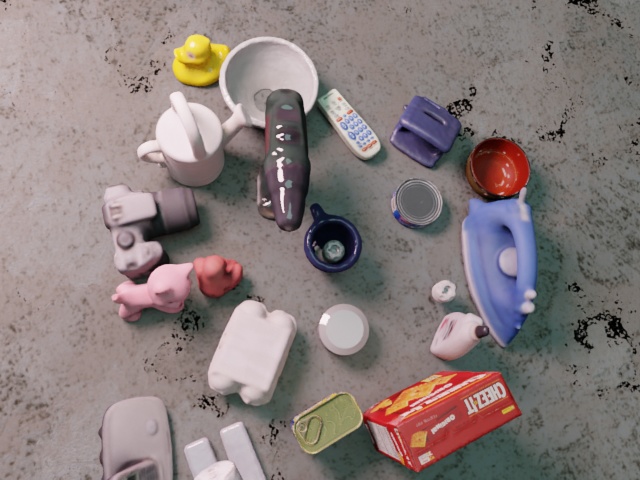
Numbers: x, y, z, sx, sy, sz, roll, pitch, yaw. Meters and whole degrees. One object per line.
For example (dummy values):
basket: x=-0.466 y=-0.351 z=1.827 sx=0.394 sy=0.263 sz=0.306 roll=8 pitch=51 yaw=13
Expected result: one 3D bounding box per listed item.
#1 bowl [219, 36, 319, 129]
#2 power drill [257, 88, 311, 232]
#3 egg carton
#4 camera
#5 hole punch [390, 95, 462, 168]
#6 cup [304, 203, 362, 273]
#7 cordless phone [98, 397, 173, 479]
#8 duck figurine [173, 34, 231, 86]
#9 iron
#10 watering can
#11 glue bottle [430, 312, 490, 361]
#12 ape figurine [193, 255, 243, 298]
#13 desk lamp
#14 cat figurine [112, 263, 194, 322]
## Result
bowl: x=-0.088 y=-0.257 z=0.984 sx=0.167 sy=0.074 sz=0.167 roll=2 pitch=77 yaw=-8
power drill: x=-0.055 y=-0.102 z=0.884 sx=0.076 sy=0.208 sz=0.229 roll=-1 pitch=77 yaw=-9
egg carton: x=-0.104 y=0.173 z=0.884 sx=0.107 sy=0.069 sz=0.150 roll=21 pitch=75 yaw=-4
camera: x=-0.257 y=-0.026 z=0.890 sx=0.137 sy=0.100 sz=0.143 roll=-14 pitch=79 yaw=-12
hole punch: x=0.189 y=-0.201 z=1.007 sx=0.108 sy=0.091 sz=0.101 roll=32 pitch=74 yaw=0
cup: x=0.009 y=0.003 z=0.929 sx=0.092 sy=0.095 sz=0.118 roll=-24 pitch=82 yaw=-13
cordless phone: x=-0.256 y=0.291 z=0.773 sx=0.094 sy=0.185 sz=0.147 roll=-9 pitch=78 yaw=-11
duck figurine: x=-0.201 y=-0.316 z=0.974 sx=0.105 sy=0.086 sz=0.077 roll=-18 pitch=80 yaw=-13
iron: x=0.319 y=0.044 z=0.944 sx=0.119 sy=0.141 sz=0.258 roll=-2 pitch=77 yaw=-9
watering can: x=-0.193 y=-0.164 z=0.884 sx=0.173 sy=0.194 sz=0.101 roll=-43 pitch=86 yaw=-15
glue bottle: x=0.224 y=0.146 z=0.889 sx=0.037 sy=0.173 sz=0.078 roll=25 pitch=74 yaw=-2
ape figurine: x=-0.162 y=0.049 z=0.892 sx=0.078 sy=0.092 sz=0.076 roll=30 pitch=74 yaw=-1
desk lamp: x=-0.114 y=0.366 z=0.763 sx=0.118 sy=0.213 sz=0.203 roll=-23 pitch=81 yaw=-13
cat figurine: x=-0.247 y=0.076 z=0.859 sx=0.128 sy=0.117 sz=0.067 roll=-12 pitch=79 yaw=-11
